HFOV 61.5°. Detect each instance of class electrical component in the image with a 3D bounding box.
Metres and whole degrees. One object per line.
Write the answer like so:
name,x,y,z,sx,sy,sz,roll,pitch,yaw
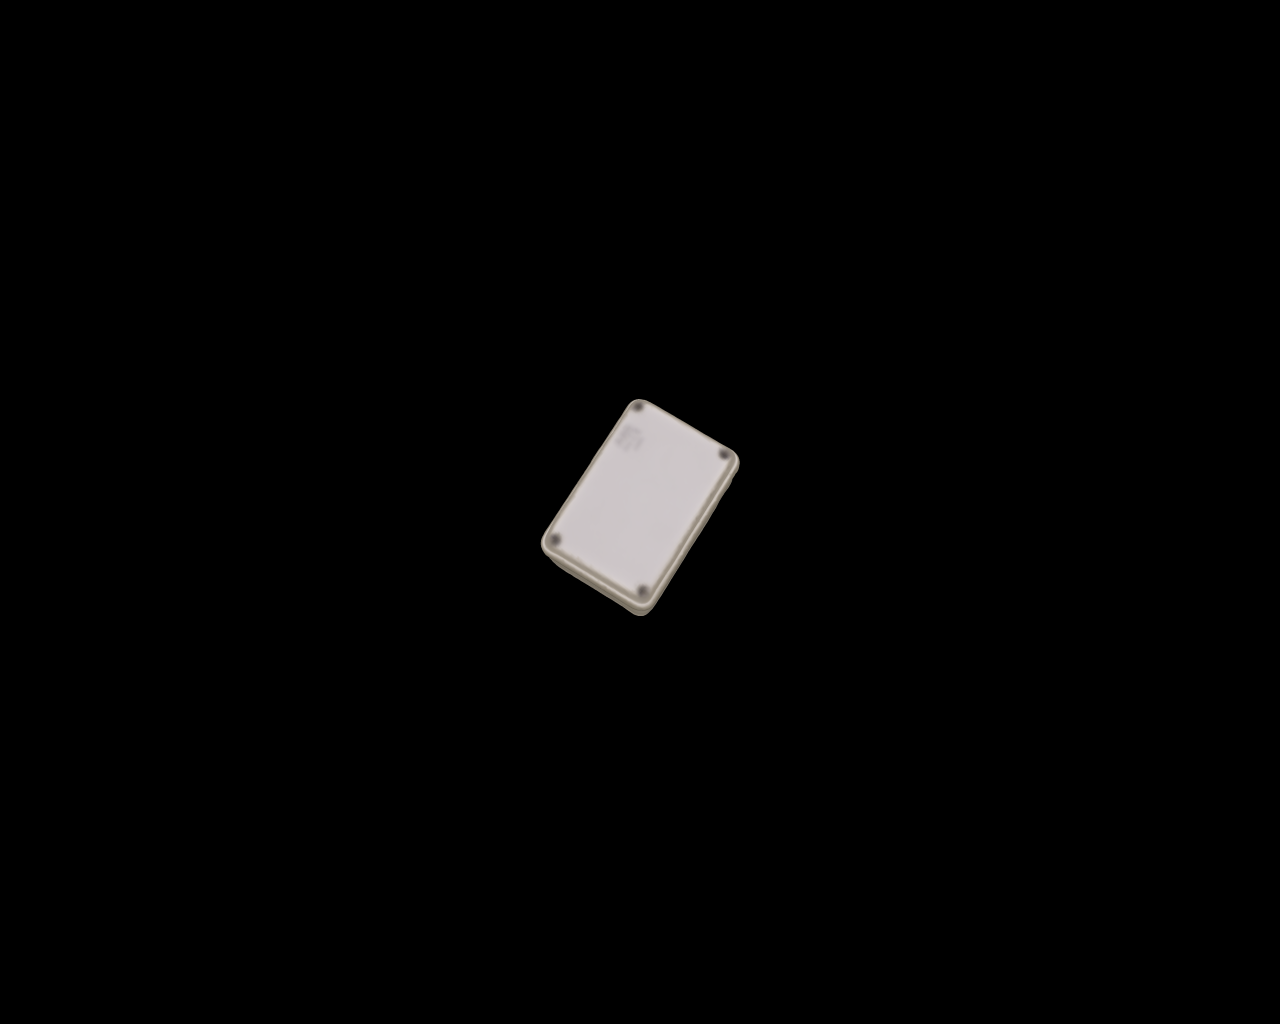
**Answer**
electrical component,0.001,-0.003,0.650,0.078,0.113,0.057,31,-11,7
